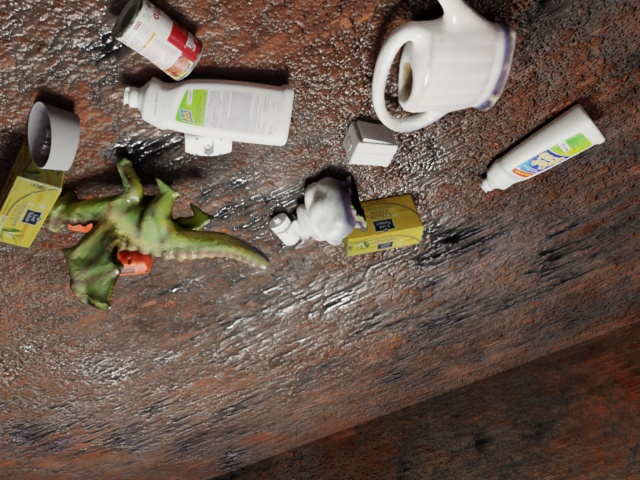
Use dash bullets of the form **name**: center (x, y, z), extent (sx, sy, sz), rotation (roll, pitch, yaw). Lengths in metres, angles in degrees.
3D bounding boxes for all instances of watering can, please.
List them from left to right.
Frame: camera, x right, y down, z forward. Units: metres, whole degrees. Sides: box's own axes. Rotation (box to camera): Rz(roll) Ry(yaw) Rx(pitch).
- **watering can**: center (0.201, -0.303, 0.795), extent (0.225, 0.106, 0.339), rotation (-6, 143, -13)

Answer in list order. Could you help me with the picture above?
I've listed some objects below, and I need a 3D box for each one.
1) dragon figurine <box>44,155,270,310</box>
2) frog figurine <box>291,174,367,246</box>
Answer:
- **dragon figurine**: center (-0.310, 0.011, 0.876), extent (0.245, 0.413, 0.120), rotation (-52, 161, -13)
- **frog figurine**: center (0.003, -0.053, 1.055), extent (0.158, 0.125, 0.135), rotation (-17, 112, 18)
